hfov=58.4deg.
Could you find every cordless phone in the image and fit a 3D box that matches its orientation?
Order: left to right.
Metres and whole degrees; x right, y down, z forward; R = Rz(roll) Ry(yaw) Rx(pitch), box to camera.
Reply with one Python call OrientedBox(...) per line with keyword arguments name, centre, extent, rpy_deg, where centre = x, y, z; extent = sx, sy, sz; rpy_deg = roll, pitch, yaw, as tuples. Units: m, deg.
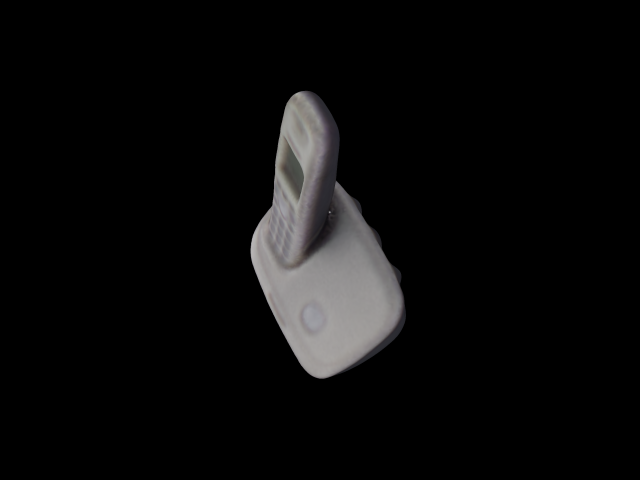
OrientedBox(name="cordless phone", centre=(0.004, 0.001, 0.400), extent=(0.094, 0.185, 0.147), rpy_deg=(-25, 63, -14))
